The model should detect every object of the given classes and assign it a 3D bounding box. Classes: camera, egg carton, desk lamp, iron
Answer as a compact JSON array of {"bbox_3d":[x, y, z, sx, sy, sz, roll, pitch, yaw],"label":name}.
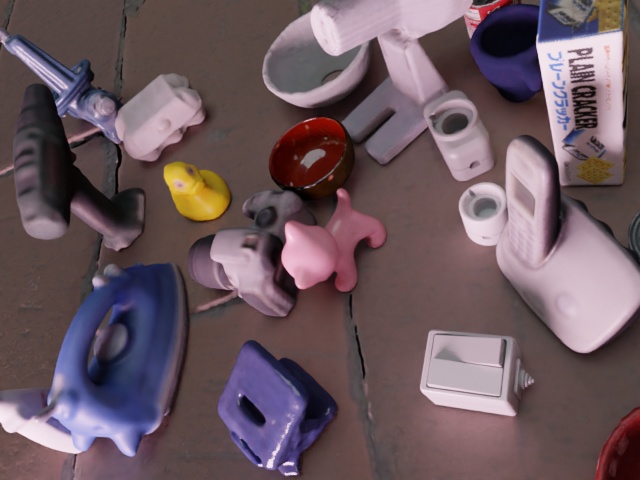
[{"bbox_3d":[-0.093,0.009,0.702,0.136,0.101,0.143,2,64,29],"label":"camera"},{"bbox_3d":[-0.260,-0.199,0.931,0.150,0.070,0.107,-40,52,2],"label":"egg carton"},{"bbox_3d":[0.089,-0.233,0.674,0.203,0.214,0.117,-44,52,-1],"label":"desk lamp"},{"bbox_3d":[-0.249,0.118,0.695,0.118,0.142,0.258,-6,60,25],"label":"iron"}]

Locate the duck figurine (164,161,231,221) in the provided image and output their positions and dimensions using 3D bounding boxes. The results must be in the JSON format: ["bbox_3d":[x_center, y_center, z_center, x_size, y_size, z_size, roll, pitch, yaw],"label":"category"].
[{"bbox_3d":[-0.187,-0.080,0.813,0.104,0.086,0.077,26,77,36],"label":"duck figurine"}]

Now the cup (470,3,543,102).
[{"bbox_3d":[0.230,-0.196,0.653,0.091,0.095,0.117,-23,54,15],"label":"cup"}]

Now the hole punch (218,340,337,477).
[{"bbox_3d":[-0.053,0.174,0.591,0.108,0.091,0.101,34,82,37],"label":"hole punch"}]

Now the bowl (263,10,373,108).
[{"bbox_3d":[0.007,-0.247,0.814,0.167,0.075,0.167,-13,57,21],"label":"bowl"}]

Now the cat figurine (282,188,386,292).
[{"bbox_3d":[0.006,0.002,0.642,0.067,0.118,0.128,22,75,35],"label":"cat figurine"}]

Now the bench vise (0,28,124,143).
[{"bbox_3d":[-0.416,-0.270,0.959,0.206,0.220,0.121,6,66,30],"label":"bench vise"}]

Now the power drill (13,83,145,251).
[{"bbox_3d":[-0.349,-0.085,0.823,0.075,0.209,0.229,-22,55,16],"label":"power drill"}]

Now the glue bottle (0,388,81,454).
[{"bbox_3d":[-0.346,0.202,0.677,0.037,0.174,0.078,-42,52,1],"label":"glue bottle"}]

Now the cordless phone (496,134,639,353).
[{"bbox_3d":[0.209,0.003,0.492,0.094,0.186,0.147,-38,52,4],"label":"cordless phone"}]
